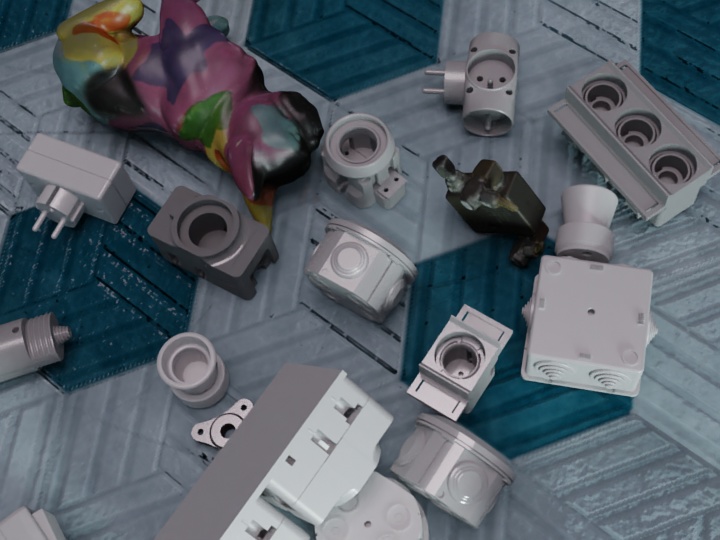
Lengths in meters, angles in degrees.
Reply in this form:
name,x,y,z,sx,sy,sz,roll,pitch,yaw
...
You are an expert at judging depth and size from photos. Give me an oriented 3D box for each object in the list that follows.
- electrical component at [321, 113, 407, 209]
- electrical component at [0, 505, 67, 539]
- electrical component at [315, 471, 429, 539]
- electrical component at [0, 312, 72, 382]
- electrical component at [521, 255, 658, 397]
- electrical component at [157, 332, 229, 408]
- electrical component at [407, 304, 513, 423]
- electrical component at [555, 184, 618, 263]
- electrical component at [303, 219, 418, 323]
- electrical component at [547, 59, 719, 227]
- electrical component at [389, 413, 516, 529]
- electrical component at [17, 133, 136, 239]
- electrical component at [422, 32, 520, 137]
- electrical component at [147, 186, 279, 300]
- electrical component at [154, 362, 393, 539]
name,x,y,z,sx,sy,sz,roll,pitch,yaw
electrical component,0.001,-0.091,0.879,0.078,0.057,0.058,38,75,20
electrical component,-0.231,0.212,0.764,0.061,0.061,0.096,-38,67,-11
electrical component,0.008,0.184,0.757,0.080,0.051,0.080,-2,66,5
electrical component,-0.268,0.061,0.847,0.081,0.043,0.043,-17,65,-2
electrical component,0.171,0.040,0.806,0.100,0.048,0.099,8,66,10
electrical component,-0.126,0.077,0.818,0.045,0.055,0.045,-2,66,5
electrical component,0.074,0.072,0.794,0.042,0.063,0.081,30,72,17
electrical component,0.177,-0.033,0.840,0.045,0.045,0.055,7,67,9
electrical component,0.000,0.000,0.827,0.080,0.080,0.051,28,77,17
electrical component,0.217,-0.098,0.855,0.079,0.063,0.121,-33,67,-9
electrical component,0.065,0.140,0.756,0.080,0.080,0.051,31,78,18
electrical component,-0.245,-0.061,0.898,0.083,0.047,0.075,20,69,15
electrical component,0.093,-0.157,0.906,0.079,0.044,0.077,4,66,8
electrical component,-0.118,-0.023,0.862,0.089,0.055,0.050,26,71,16
electrical component,-0.065,0.158,0.739,0.060,0.105,0.186,42,73,-18
